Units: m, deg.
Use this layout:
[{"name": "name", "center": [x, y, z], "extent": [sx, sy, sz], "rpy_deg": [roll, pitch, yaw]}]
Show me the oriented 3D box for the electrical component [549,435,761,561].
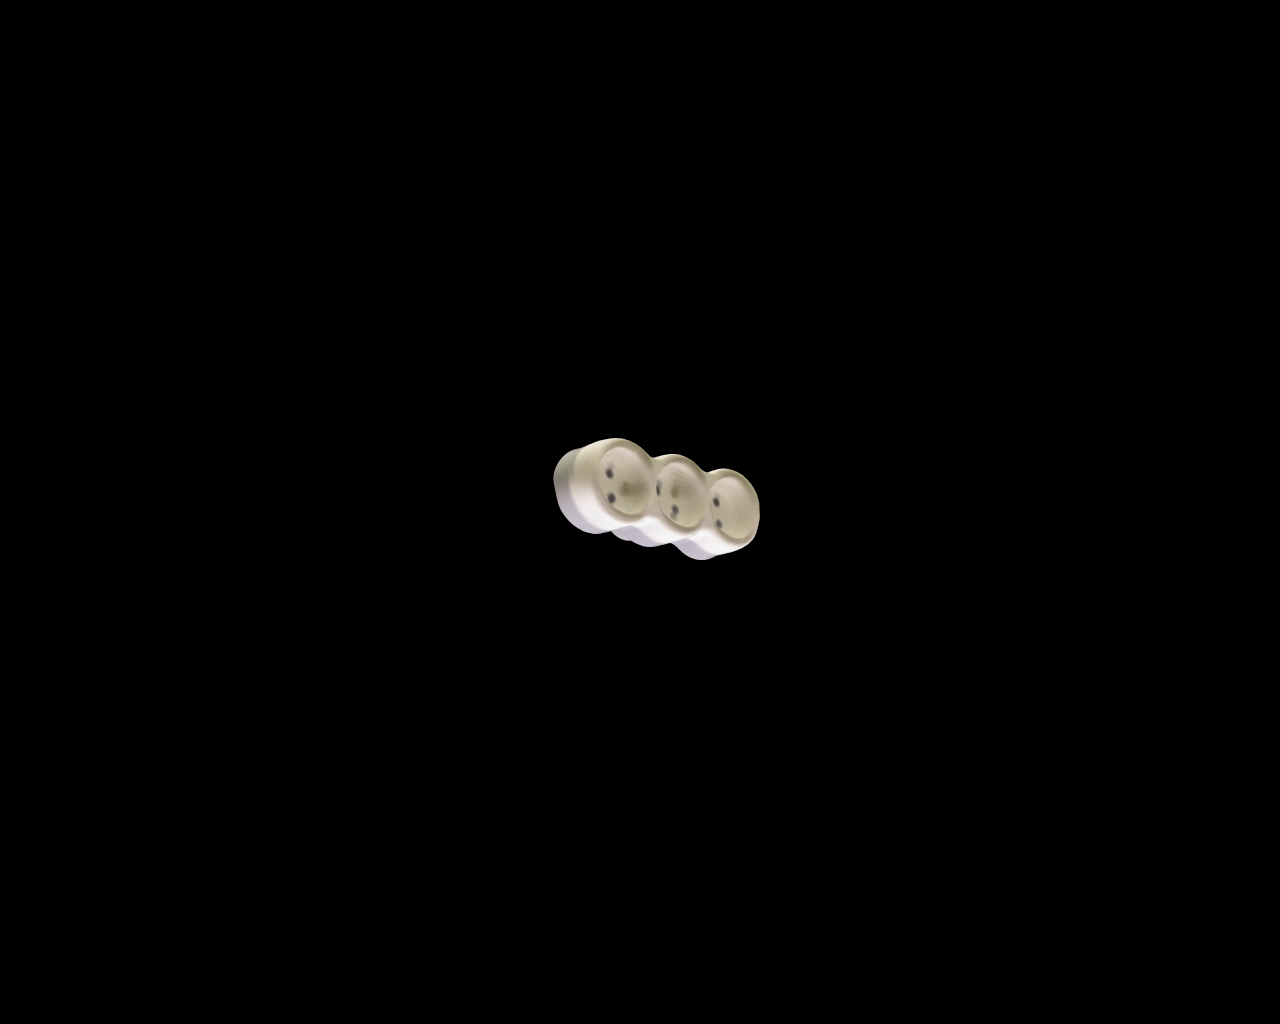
[{"name": "electrical component", "center": [0.001, -0.003, 0.650], "extent": [0.138, 0.052, 0.073], "rpy_deg": [14, -21, -40]}]
